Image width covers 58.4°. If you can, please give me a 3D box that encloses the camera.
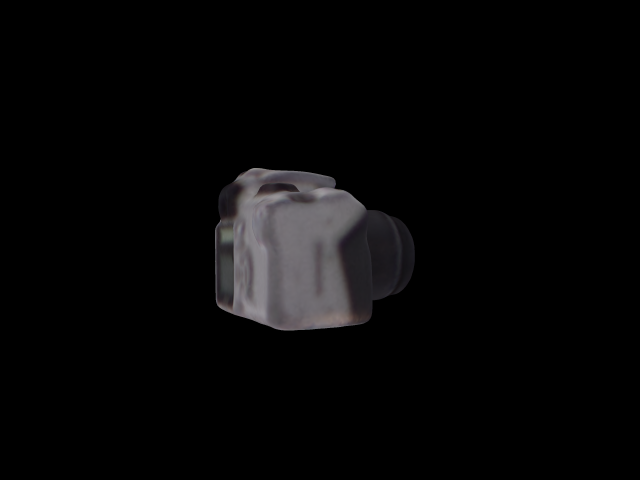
[{"bbox_3d":[0.004,0.001,0.400,0.137,0.101,0.143,0,0,-25],"label":"camera"}]
